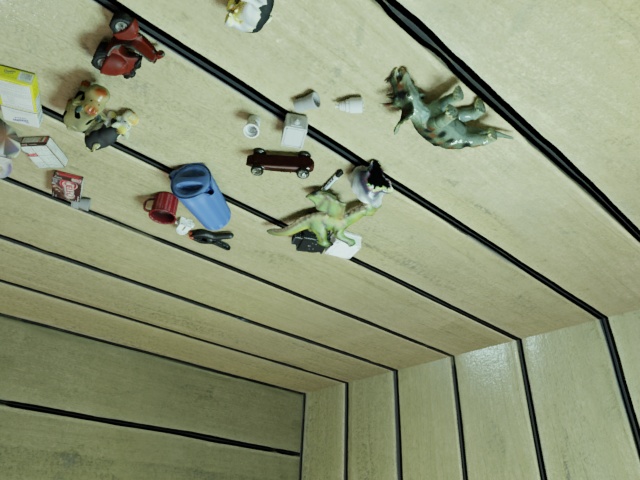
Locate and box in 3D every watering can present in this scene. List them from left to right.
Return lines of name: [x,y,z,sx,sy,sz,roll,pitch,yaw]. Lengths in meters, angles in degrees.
watering can: [-1.014,-0.303,1.464,0.223,0.106,0.341,-13,138,23]

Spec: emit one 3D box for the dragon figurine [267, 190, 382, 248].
dragon figurine: [0.005,-0.089,1.760,0.410,0.125,0.237,-1,138,4]

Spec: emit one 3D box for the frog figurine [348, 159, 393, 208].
frog figurine: [0.141,-0.159,1.609,0.137,0.125,0.157,44,149,-3]
